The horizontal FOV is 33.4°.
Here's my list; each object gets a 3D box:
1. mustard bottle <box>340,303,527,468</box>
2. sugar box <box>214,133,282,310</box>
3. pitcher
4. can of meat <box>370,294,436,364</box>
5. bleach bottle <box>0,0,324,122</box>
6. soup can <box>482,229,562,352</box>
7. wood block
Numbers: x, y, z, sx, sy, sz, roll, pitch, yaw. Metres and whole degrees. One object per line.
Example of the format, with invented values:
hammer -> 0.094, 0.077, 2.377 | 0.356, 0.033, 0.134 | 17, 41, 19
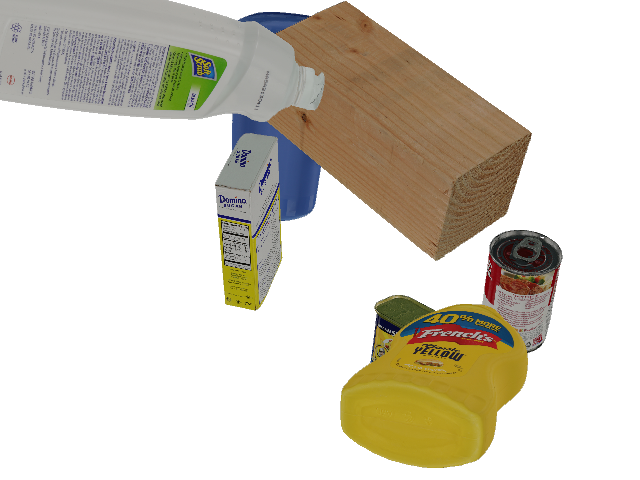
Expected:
mustard bottle -> 0.092, 0.088, 0.740 | 0.096, 0.058, 0.191 | 6, 18, 23
sugar box -> -0.075, -0.019, 1.141 | 0.048, 0.176, 0.093 | 9, 43, 13
pitcher -> -0.039, -0.150, 1.309 | 0.144, 0.243, 0.149 | -6, 27, -26
can of meat -> 0.107, 0.124, 1.233 | 0.102, 0.084, 0.057 | 27, 33, 37
bleach bottle -> -0.123, -0.128, 0.780 | 0.250, 0.068, 0.103 | 10, -44, -14
soup can -> 0.191, 0.050, 1.027 | 0.068, 0.102, 0.068 | 1, 37, -1
wood block -> 0.054, -0.092, 0.853 | 0.090, 0.091, 0.206 | -31, 58, -30
